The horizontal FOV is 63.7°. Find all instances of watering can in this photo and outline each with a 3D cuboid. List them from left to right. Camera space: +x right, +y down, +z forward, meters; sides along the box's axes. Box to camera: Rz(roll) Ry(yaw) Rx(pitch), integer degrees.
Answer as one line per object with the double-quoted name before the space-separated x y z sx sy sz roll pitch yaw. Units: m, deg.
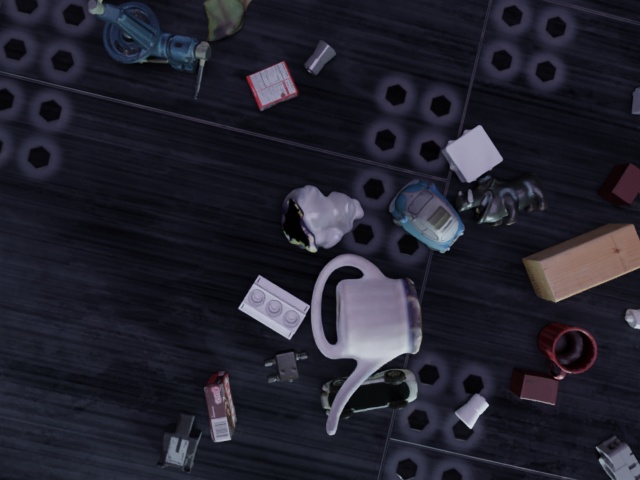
"watering can" 0.096 0.199 1.033 0.224 0.103 0.351 -2 78 -3

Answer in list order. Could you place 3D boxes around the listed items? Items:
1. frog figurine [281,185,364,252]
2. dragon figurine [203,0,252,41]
"frog figurine" 0.003 -0.053 1.058 0.161 0.120 0.138 -28 82 -37
"dragon figurine" -0.252 -0.519 1.039 0.410 0.123 0.241 -36 100 -1
